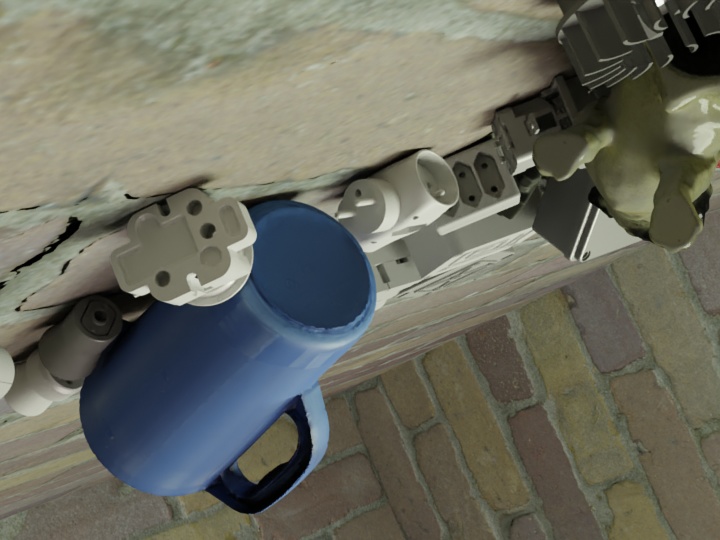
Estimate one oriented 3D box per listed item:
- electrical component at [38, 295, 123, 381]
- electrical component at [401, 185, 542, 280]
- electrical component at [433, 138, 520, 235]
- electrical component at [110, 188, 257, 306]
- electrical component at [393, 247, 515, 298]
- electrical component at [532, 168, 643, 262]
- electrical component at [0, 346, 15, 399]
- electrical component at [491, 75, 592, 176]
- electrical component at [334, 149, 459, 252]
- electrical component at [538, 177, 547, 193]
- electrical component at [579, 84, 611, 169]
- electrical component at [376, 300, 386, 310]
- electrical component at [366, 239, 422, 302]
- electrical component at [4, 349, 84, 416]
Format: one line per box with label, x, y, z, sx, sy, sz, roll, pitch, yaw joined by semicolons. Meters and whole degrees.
electrical component;-0.193;0.045;0.750;0.044;0.044;0.065;-16;164;-41
electrical component;0.098;-0.043;0.925;0.113;0.057;0.078;-19;171;-27
electrical component;0.081;-0.059;0.810;0.066;0.047;0.077;-23;173;5
electrical component;-0.094;-0.010;0.609;0.078;0.058;0.057;-25;169;6
electrical component;0.083;-0.018;1.041;0.109;0.056;0.109;-26;172;18
electrical component;0.207;-0.073;0.878;0.109;0.056;0.108;-18;135;-35
electrical component;-0.252;0.062;0.678;0.043;0.043;0.081;-23;172;-5
electrical component;0.123;-0.095;0.723;0.064;0.042;0.081;-20;171;-1
electrical component;0.015;-0.045;0.732;0.077;0.043;0.079;-30;169;37
electrical component;0.174;-0.074;0.959;0.055;0.048;0.066;-24;-159;-28
electrical component;0.171;-0.105;0.775;0.055;0.048;0.066;-35;168;20
electrical component;0.010;0.017;1.107;0.045;0.045;0.055;-22;171;-9
electrical component;0.000;0.000;0.932;0.089;0.055;0.050;-15;168;-43
electrical component;-0.243;0.083;0.830;0.055;0.045;0.045;-29;170;31
